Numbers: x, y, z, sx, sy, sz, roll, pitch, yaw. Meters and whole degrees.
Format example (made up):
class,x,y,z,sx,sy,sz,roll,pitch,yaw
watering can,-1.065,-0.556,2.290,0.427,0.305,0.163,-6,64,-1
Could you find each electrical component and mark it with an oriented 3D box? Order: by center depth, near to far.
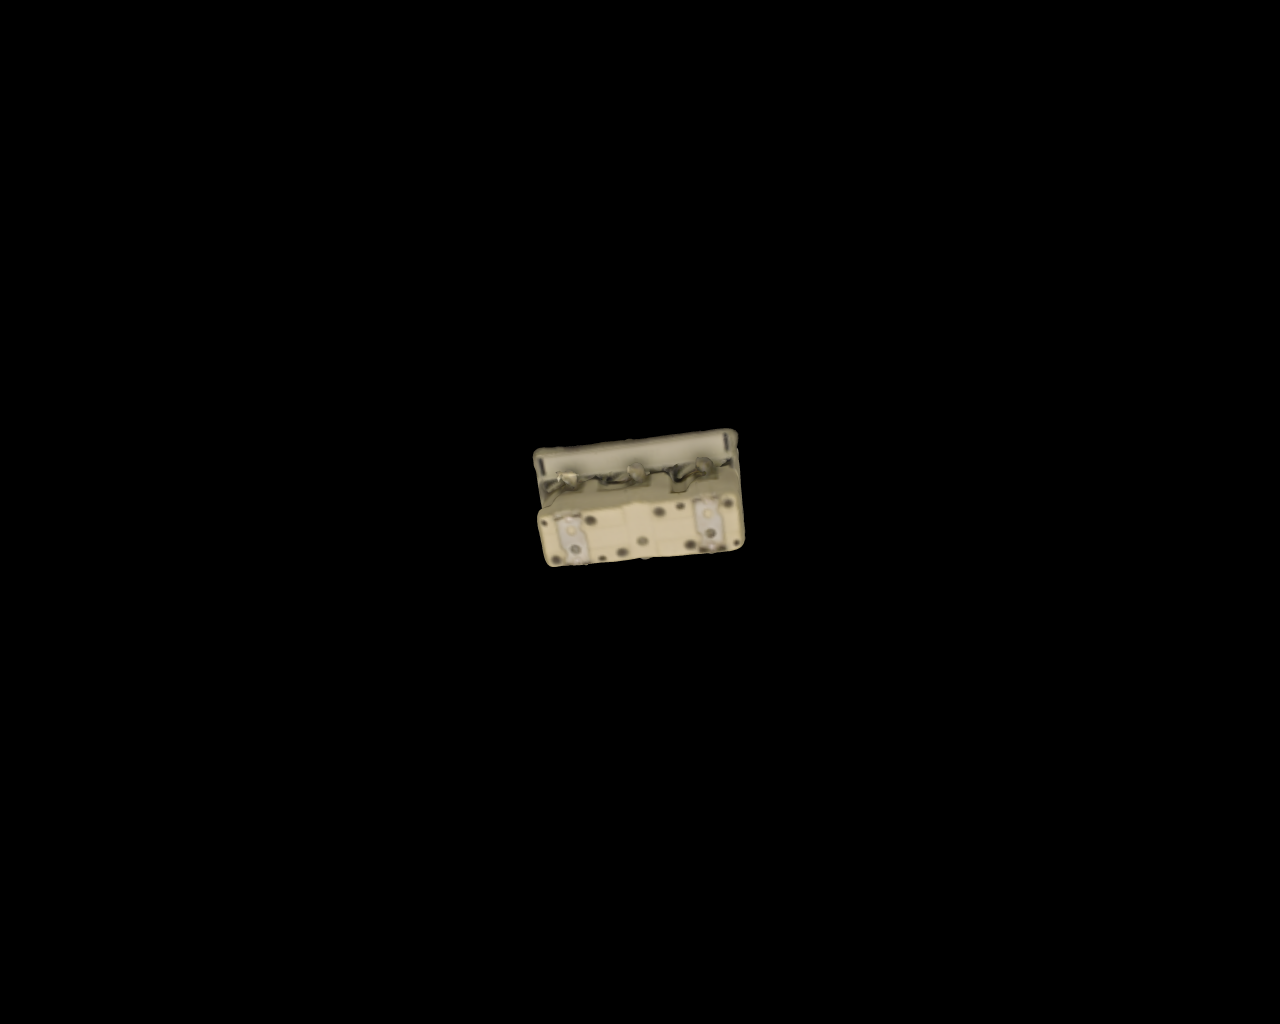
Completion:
class,x,y,z,sx,sy,sz,roll,pitch,yaw
electrical component,0.001,-0.003,0.650,0.121,0.078,0.063,-5,31,3
